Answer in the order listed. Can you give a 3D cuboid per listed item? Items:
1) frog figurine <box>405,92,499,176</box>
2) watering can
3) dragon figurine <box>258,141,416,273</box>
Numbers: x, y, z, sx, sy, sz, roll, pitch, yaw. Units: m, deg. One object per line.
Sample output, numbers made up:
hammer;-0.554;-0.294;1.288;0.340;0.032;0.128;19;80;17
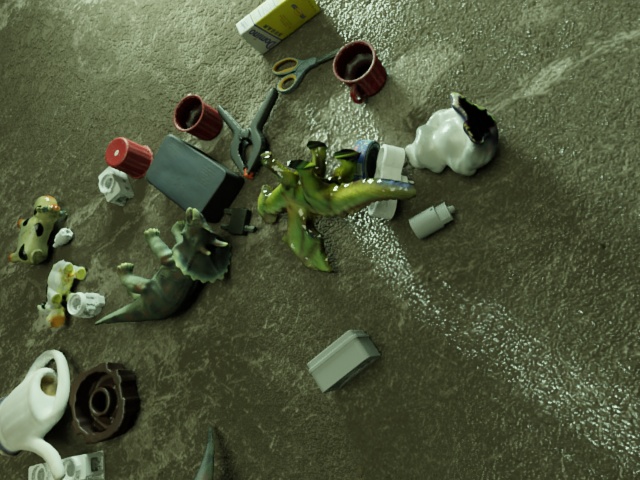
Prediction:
frog figurine;0.238;-0.172;0.934;0.139;0.124;0.156;61;143;17
watering can;-0.669;0.429;1.205;0.223;0.102;0.355;-38;47;13
dragon figurine;0.003;-0.049;0.982;0.414;0.123;0.238;27;129;41
